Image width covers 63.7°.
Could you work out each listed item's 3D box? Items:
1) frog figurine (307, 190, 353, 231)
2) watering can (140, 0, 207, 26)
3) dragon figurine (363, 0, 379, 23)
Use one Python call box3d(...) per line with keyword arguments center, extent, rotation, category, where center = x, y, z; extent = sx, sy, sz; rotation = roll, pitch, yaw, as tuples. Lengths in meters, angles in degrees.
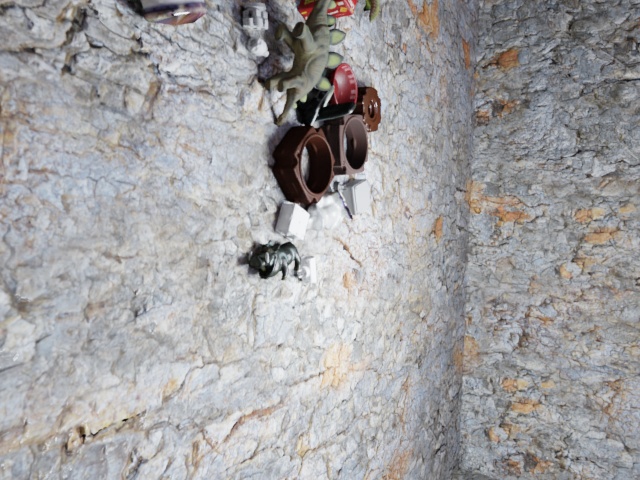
box3d(center=(0.005, -0.082, 1.621), extent=(0.160, 0.125, 0.134), rotation=(-32, 137, -12), category="frog figurine")
box3d(center=(-0.288, -0.567, 1.067), extent=(0.353, 0.104, 0.221), rotation=(-38, 125, -51), category="watering can")
box3d(center=(0.175, -0.930, 1.757), extent=(0.421, 0.122, 0.237), rotation=(-78, 152, -46), category="dragon figurine")
